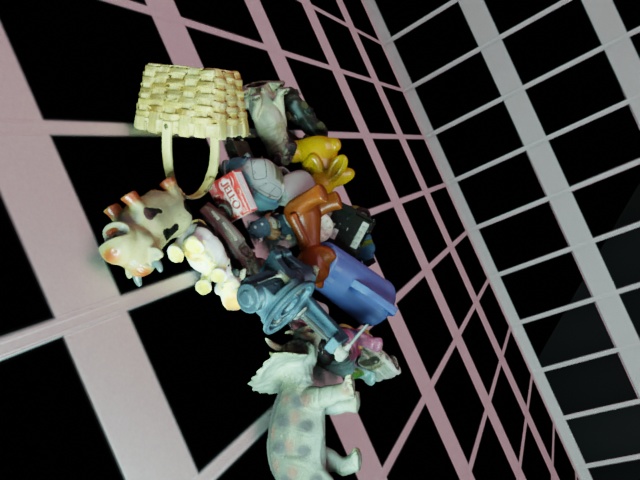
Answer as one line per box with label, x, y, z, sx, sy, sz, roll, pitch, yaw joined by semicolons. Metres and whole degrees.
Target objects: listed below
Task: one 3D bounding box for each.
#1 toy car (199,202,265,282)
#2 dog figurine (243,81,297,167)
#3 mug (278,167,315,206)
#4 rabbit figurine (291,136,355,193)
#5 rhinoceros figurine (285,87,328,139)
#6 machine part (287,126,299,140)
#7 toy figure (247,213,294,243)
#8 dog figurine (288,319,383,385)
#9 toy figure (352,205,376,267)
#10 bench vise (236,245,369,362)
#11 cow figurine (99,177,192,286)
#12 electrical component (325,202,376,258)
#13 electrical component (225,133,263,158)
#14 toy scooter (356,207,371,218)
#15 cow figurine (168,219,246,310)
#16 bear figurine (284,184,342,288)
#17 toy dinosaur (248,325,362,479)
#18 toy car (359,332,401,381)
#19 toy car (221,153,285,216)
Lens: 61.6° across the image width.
toy car;-0.162;0.014;1.040;0.202;0.053;0.089;59;30;-17
dog figurine;-0.130;-0.290;1.344;0.172;0.121;0.190;-115;-165;-57
mug;-0.077;-0.131;1.295;0.109;0.081;0.107;54;34;4
rabbit figurine;0.005;-0.172;1.383;0.121;0.163;0.173;54;35;-59
rhinoceros figurine;-0.044;-0.348;1.500;0.190;0.073;0.112;52;19;9
machine part;-0.078;-0.269;1.455;0.138;0.039;0.084;19;47;-54
toy figure;-0.102;-0.031;1.190;0.064;0.057;0.154;32;17;24
dog figurine;0.013;0.223;1.128;0.219;0.192;0.108;19;86;-26
toy figure;0.107;-0.010;1.514;0.180;0.089;0.082;64;-16;7
bench vise;-0.031;0.119;0.962;0.241;0.129;0.223;42;15;18
cow figurine;-0.269;-0.013;0.836;0.127;0.085;0.195;55;26;-7
electrical component;0.058;-0.030;1.349;0.134;0.115;0.058;30;-5;12
electrical component;-0.171;-0.203;1.215;0.078;0.045;0.102;-1;69;-63
toy scooter;0.046;-0.044;1.426;0.184;0.075;0.135;22;71;-18
cow figurine;-0.187;0.045;0.956;0.167;0.068;0.098;55;22;-23
bear figurine;-0.006;-0.002;1.143;0.120;0.132;0.196;19;50;-62
toy dinosaur;-0.026;0.343;0.921;0.131;0.192;0.404;48;41;-72
toy car;0.126;0.289;1.313;0.201;0.073;0.056;46;28;-34
toy car;-0.130;-0.122;1.160;0.161;0.103;0.109;28;46;-48
